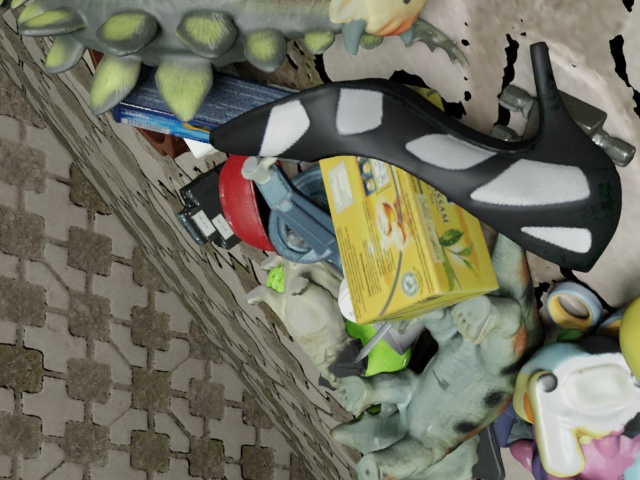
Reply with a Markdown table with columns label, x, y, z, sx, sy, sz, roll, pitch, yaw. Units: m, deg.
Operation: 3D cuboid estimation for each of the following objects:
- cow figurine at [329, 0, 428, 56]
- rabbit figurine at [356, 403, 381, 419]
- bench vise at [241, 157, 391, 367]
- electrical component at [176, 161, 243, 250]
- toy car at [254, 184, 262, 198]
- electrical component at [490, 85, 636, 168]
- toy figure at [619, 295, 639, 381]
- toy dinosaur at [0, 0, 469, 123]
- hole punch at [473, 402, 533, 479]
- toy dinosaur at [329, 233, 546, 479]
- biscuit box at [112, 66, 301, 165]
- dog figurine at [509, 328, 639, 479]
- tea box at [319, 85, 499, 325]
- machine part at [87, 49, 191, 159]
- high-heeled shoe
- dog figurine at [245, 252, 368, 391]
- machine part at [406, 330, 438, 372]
| label | x | y | z | sx | sy | sz | roll | pitch | yaw |
| --- | --- | --- | --- | --- | --- | --- | --- | --- | --- |
| cow figurine | 0.007 | -0.200 | 0.339 | 0.195 | 0.085 | 0.127 | 34 | 134 | 32 |
| rabbit figurine | 0.131 | 0.279 | 0.787 | 0.170 | 0.159 | 0.121 | 11 | 137 | 30 |
| bench vise | 0.007 | -0.009 | 0.568 | 0.240 | 0.129 | 0.224 | 38 | -161 | -51 |
| electrical component | -0.149 | -0.053 | 0.825 | 0.114 | 0.134 | 0.058 | 59 | 158 | -18 |
| toy car | -0.068 | -0.040 | 0.794 | 0.201 | 0.056 | 0.074 | 57 | 163 | -23 |
| electrical component | 0.160 | -0.066 | 0.364 | 0.094 | 0.021 | 0.063 | 37 | 154 | 27 |
| toy figure | 0.252 | 0.053 | 0.285 | 0.082 | 0.089 | 0.180 | 63 | 158 | -11 |
| toy dinosaur | -0.113 | -0.195 | 0.455 | 0.472 | 0.198 | 0.105 | 4 | 151 | 17 |
| hole punch | 0.209 | 0.221 | 0.661 | 0.142 | 0.092 | 0.116 | 131 | 125 | -69 |
| toy dinosaur | 0.140 | 0.125 | 0.525 | 0.404 | 0.192 | 0.131 | -57 | 46 | 26 |
| biscuit box | -0.105 | -0.134 | 0.555 | 0.203 | 0.063 | 0.059 | 11 | 167 | -18 |
| dog figurine | 0.225 | 0.173 | 0.475 | 0.219 | 0.108 | 0.191 | 60 | -169 | -80 |
| tea box | 0.062 | -0.027 | 0.427 | 0.098 | 0.068 | 0.169 | -31 | 66 | 52 |
| machine part | -0.251 | -0.238 | 0.796 | 0.201 | 0.087 | 0.201 | 44 | 158 | 12 |
| high-heeled shoe | 0.056 | -0.036 | 0.350 | 0.249 | 0.086 | 0.145 | -8 | 102 | 17 |
| dog figurine | 0.010 | 0.092 | 0.748 | 0.121 | 0.172 | 0.190 | -8 | 129 | 44 |
| machine part | 0.138 | 0.174 | 0.726 | 0.039 | 0.084 | 0.138 | 14 | 154 | 18 |
